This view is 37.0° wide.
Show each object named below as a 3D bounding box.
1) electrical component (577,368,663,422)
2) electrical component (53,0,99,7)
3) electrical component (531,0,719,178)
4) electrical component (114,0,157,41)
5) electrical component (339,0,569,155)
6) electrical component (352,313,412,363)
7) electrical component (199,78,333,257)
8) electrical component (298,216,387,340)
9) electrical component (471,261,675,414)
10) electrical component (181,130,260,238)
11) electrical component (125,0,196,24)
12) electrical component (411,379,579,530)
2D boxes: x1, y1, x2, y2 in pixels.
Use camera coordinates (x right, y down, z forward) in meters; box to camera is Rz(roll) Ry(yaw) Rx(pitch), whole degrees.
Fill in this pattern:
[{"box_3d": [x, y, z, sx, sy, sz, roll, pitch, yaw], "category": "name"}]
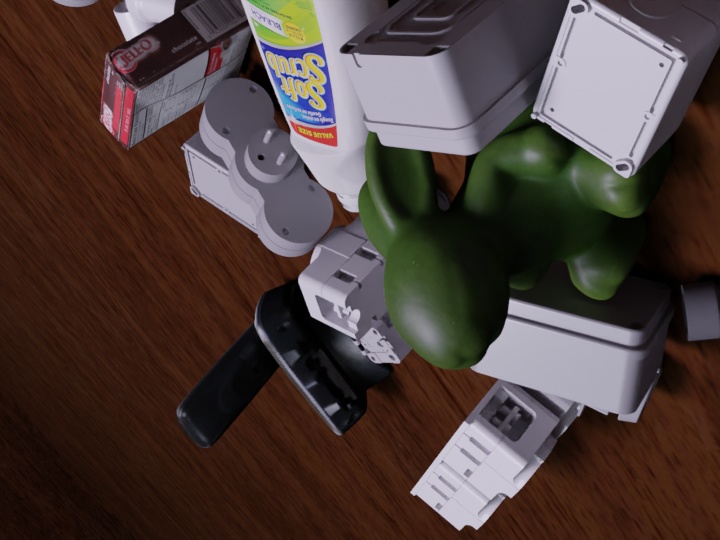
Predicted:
[{"box_3d": [0.172, 0.074, 0.735, 0.055, 0.066, 0.048, 25, -169, 18], "category": "electrical component"}, {"box_3d": [-0.220, -0.241, 0.827, 0.078, 0.058, 0.057, 38, 150, 11], "category": "electrical component"}, {"box_3d": [0.132, -0.097, 0.526, 0.062, 0.061, 0.096, 37, 147, 18], "category": "electrical component"}, {"box_3d": [-0.168, -0.185, 0.853, 0.044, 0.044, 0.065, 18, 139, 41], "category": "electrical component"}, {"box_3d": [0.056, -0.114, 0.558, 0.078, 0.113, 0.057, 14, 138, 46], "category": "electrical component"}, {"box_3d": [0.029, 0.043, 0.881, 0.042, 0.064, 0.081, 54, 152, -17], "category": "electrical component"}, {"box_3d": [-0.067, -0.081, 0.790, 0.138, 0.052, 0.073, 59, 160, 6], "category": "electrical component"}, {"box_3d": [0.000, 0.000, 0.829, 0.056, 0.089, 0.050, 25, 148, 34], "category": "electrical component"}, {"box_3d": [0.133, 0.036, 0.679, 0.113, 0.078, 0.057, 15, 120, 25], "category": "electrical component"}, {"box_3d": [-0.097, -0.084, 0.876, 0.096, 0.061, 0.061, 33, 152, 21], "category": "electrical component"}, {"box_3d": [-0.144, -0.200, 0.799, 0.046, 0.040, 0.040, 22, 147, 27], "category": "electrical component"}, {"box_3d": [0.113, 0.130, 0.843, 0.060, 0.105, 0.186, 39, 153, 10], "category": "electrical component"}]
